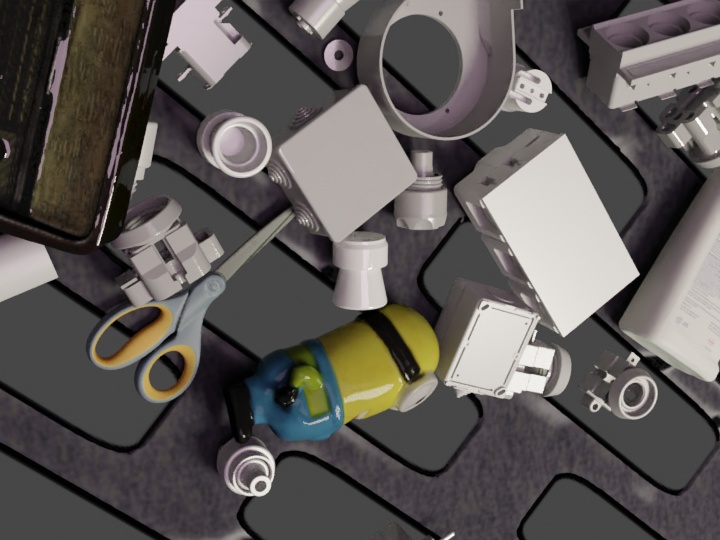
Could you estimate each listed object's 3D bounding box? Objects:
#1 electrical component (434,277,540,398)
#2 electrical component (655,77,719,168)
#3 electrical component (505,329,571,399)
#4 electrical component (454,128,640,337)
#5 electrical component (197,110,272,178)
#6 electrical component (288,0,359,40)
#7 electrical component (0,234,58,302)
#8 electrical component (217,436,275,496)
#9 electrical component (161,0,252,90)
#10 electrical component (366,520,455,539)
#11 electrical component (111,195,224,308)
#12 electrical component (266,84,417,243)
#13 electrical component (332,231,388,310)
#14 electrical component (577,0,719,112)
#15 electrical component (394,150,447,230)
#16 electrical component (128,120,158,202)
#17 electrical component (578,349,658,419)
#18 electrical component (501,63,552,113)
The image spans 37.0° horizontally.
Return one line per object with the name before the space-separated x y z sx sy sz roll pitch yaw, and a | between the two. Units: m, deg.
electrical component | 0.098 0.062 0.916 0.062 0.061 0.096 15 105 -25
electrical component | 0.308 -0.128 0.952 0.078 0.058 0.057 -46 113 -6
electrical component | 0.152 0.085 0.950 0.055 0.048 0.066 13 98 -17
electrical component | 0.157 -0.033 0.911 0.089 0.062 0.150 -38 114 -9
electrical component | -0.094 -0.094 0.795 0.045 0.055 0.045 -6 106 -21
electrical component | -0.022 -0.206 0.805 0.044 0.044 0.065 41 91 -26
electrical component | -0.260 0.002 0.759 0.081 0.043 0.043 -24 112 -15
electrical component | -0.088 0.160 0.860 0.043 0.062 0.043 -6 106 -21
electrical component | -0.117 -0.169 0.775 0.081 0.042 0.064 -47 119 -4
electrical component | 0.057 0.261 0.955 0.076 0.047 0.083 -32 113 -12
electrical component | -0.149 -0.018 0.792 0.078 0.058 0.057 -33 116 -12
electrical component | -0.018 -0.082 0.827 0.100 0.048 0.099 -40 113 -18
electrical component | 0.000 0.000 0.865 0.045 0.045 0.055 -5 105 -21
electrical component | 0.254 -0.183 0.907 0.121 0.078 0.063 -18 139 -17
electrical component | 0.049 -0.065 0.869 0.043 0.043 0.062 -5 104 -21
electrical component | -0.171 -0.079 0.776 0.040 0.040 0.078 8 100 -24
electrical component | 0.239 0.107 0.985 0.048 0.055 0.066 38 88 -26
electrical component | 0.130 -0.148 0.878 0.040 0.046 0.040 -6 106 -21
